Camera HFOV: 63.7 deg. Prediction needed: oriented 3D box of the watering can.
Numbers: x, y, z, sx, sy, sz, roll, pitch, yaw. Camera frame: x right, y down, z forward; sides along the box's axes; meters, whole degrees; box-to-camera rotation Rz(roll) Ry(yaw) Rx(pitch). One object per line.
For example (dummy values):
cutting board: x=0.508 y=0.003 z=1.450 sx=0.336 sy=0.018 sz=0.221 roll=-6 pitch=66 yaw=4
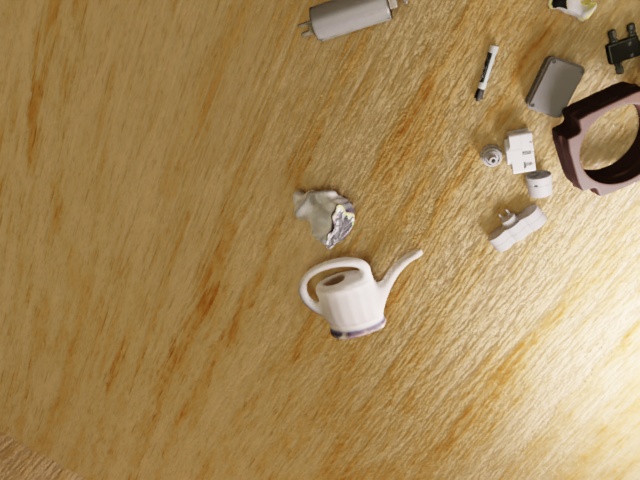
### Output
watering can: x=0.115 y=0.141 z=1.338 sx=0.346 sy=0.106 sz=0.221 roll=-12 pitch=109 yaw=18

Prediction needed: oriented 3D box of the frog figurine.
frog figurine: x=0.004 y=-0.066 z=1.302 sx=0.161 sy=0.124 sz=0.134 roll=32 pitch=132 yaw=39
